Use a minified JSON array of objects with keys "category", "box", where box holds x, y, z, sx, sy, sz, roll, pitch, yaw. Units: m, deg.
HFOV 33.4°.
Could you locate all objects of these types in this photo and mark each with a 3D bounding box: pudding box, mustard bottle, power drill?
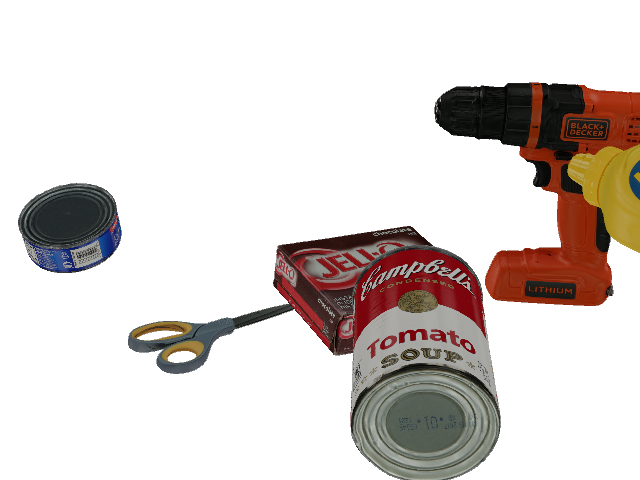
[{"category":"pudding box","box":[0.037,0.031,0.725,0.113,0.039,0.090,-7,33,-30]},{"category":"mustard bottle","box":[0.236,-0.018,0.661,0.096,0.058,0.192,-29,38,-32]},{"category":"power drill","box":[0.182,-0.039,0.882,0.184,0.188,0.057,4,29,6]}]

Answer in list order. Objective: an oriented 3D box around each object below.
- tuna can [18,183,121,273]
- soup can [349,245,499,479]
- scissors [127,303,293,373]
[{"category":"tuna can","box":[-0.219,-0.011,0.940,0.086,0.034,0.086,-3,42,2]},{"category":"soup can","box":[0.048,0.057,0.511,0.068,0.068,0.102,0,31,3]},{"category":"scissors","box":[-0.104,0.104,1.149,0.201,0.016,0.096,-6,30,-22]}]
